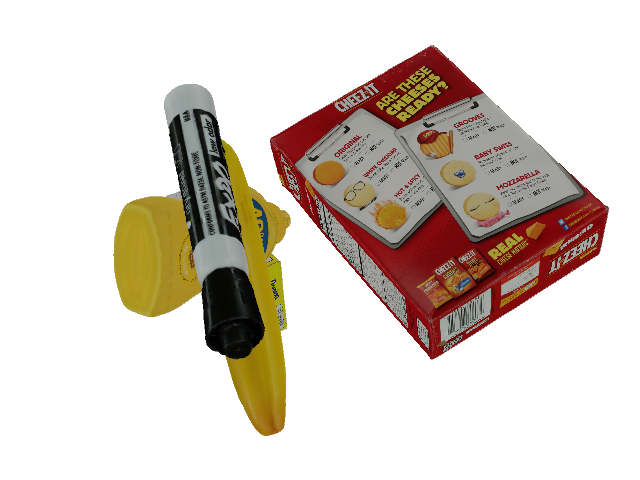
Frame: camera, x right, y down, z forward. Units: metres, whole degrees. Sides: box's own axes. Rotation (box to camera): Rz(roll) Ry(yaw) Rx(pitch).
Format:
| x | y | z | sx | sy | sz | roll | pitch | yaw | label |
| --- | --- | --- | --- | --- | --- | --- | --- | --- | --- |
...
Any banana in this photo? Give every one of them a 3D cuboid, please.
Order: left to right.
| x | y | z | sx | sy | sz | roll | pitch | yaw | label |
| --- | --- | --- | --- | --- | --- | --- | --- | --- | --- |
| -0.050 | 0.018 | 0.602 | 0.037 | 0.198 | 0.069 | -8 | 31 | 6 | banana |

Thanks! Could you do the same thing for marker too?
| x | y | z | sx | sy | sz | roll | pitch | yaw | label |
| --- | --- | --- | --- | --- | --- | --- | --- | --- | --- |
| -0.038 | -0.009 | 0.366 | 0.020 | 0.121 | 0.020 | -9 | -42 | -8 | marker |

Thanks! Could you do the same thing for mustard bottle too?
| x | y | z | sx | sy | sz | roll | pitch | yaw | label |
| --- | --- | --- | --- | --- | --- | --- | --- | --- | --- |
| -0.093 | -0.001 | 0.935 | 0.058 | 0.096 | 0.191 | 13 | 19 | 35 | mustard bottle |

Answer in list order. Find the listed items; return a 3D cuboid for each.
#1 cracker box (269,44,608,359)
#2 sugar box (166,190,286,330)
| x | y | z | sx | sy | sz | roll | pitch | yaw | label |
| --- | --- | --- | --- | --- | --- | --- | --- | --- | --- |
| 0.088 | -0.034 | 0.830 | 0.164 | 0.214 | 0.072 | -31 | -33 | -14 | cracker box |
| -0.101 | 0.021 | 1.135 | 0.048 | 0.093 | 0.176 | -22 | 41 | -24 | sugar box |
